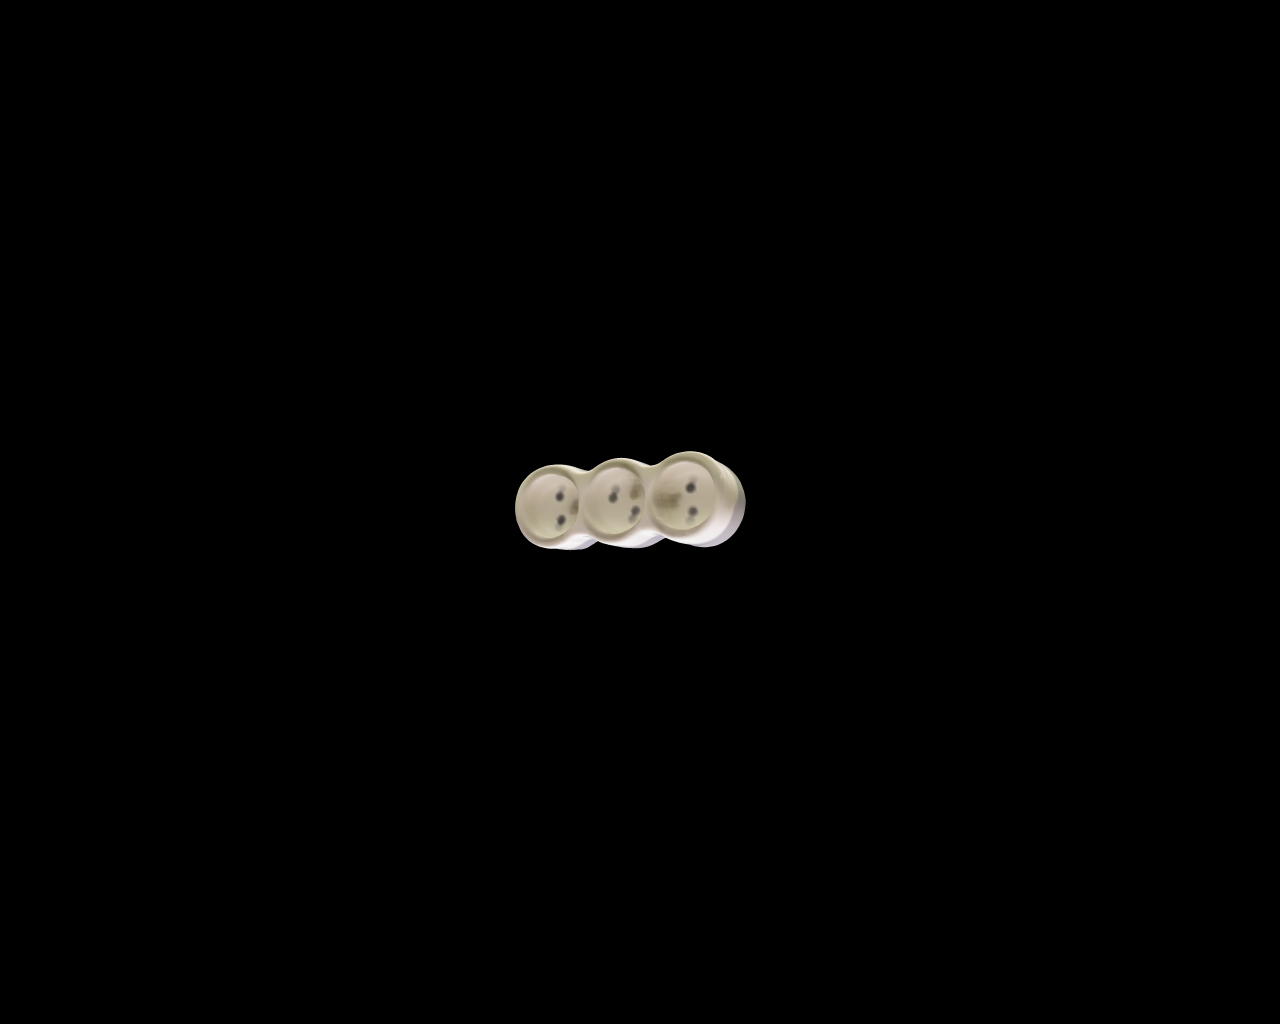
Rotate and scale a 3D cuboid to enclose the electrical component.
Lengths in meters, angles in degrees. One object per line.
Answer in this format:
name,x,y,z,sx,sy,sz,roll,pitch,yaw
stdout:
electrical component,0.001,-0.003,0.650,0.138,0.052,0.074,-3,-7,26
